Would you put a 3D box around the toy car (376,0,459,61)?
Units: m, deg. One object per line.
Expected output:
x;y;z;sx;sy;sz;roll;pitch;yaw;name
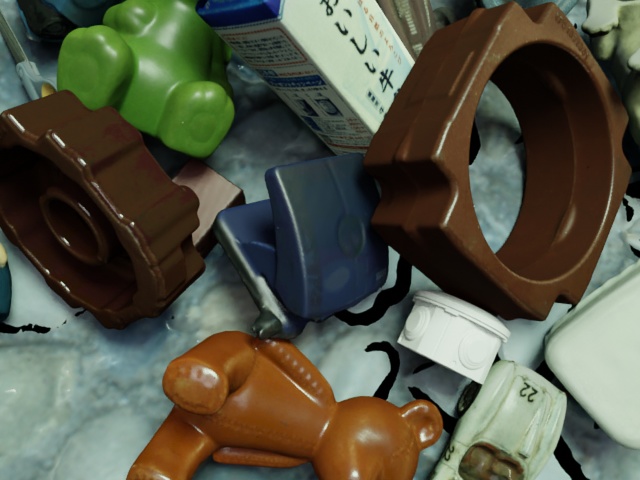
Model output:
0.063;-0.239;0.476;0.089;0.053;0.202;-30;107;-19;toy car

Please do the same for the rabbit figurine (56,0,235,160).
-0.103;-0.165;0.426;0.121;0.159;0.170;25;100;-11;rabbit figurine

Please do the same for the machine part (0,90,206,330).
-0.164;-0.017;0.383;0.179;0.179;0.056;38;47;3;machine part

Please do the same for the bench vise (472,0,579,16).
0.170;-0.256;0.413;0.129;0.241;0.223;-23;124;-10;bench vise

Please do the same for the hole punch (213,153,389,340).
-0.001;-0.001;0.410;0.142;0.092;0.116;-19;74;-50;hole punch

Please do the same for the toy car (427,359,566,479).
0.123;0.191;0.422;0.073;0.056;0.201;32;78;2;toy car

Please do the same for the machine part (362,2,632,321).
0.143;-0.056;0.418;0.201;0.087;0.201;36;73;-28;machine part

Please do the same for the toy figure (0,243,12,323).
-0.290;-0.005;0.428;0.064;0.058;0.154;-16;75;-24;toy figure

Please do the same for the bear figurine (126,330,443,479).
-0.014;0.147;0.389;0.196;0.132;0.120;27;105;5;bear figurine

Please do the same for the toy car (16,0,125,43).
-0.189;-0.236;0.455;0.103;0.162;0.109;-10;83;-51;toy car

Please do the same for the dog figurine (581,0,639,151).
0.306;-0.129;0.476;0.121;0.190;0.172;-10;49;24;dog figurine
